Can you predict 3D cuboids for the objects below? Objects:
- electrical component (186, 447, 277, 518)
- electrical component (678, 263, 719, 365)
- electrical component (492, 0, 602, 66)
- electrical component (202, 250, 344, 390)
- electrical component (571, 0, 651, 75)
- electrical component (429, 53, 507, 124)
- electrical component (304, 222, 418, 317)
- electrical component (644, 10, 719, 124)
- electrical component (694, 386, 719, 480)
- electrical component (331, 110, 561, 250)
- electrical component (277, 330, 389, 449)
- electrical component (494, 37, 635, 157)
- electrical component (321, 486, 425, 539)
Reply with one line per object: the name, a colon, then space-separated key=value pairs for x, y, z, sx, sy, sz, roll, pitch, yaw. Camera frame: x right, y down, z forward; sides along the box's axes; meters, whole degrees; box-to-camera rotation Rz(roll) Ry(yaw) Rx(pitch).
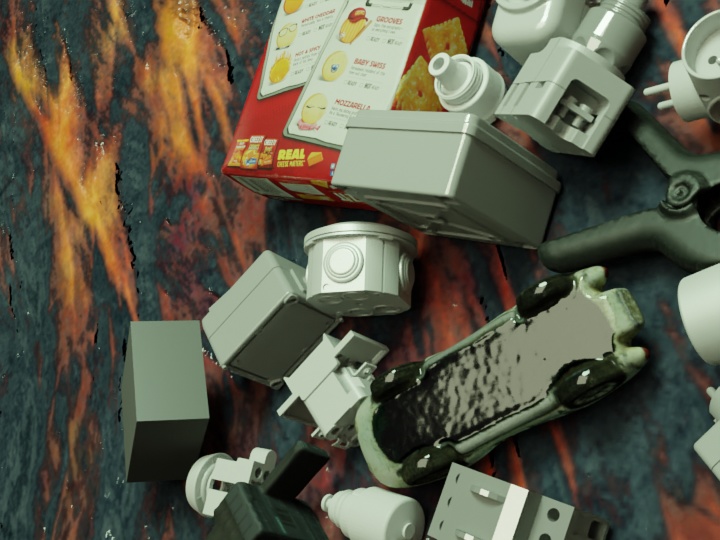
electrical component: x=-0.093 y=0.160 z=0.785 sx=0.055 sy=0.048 sz=0.066 roll=4 pitch=73 yaw=35
electrical component: x=0.201 y=0.021 z=0.569 sx=0.047 sy=0.055 sz=0.055 roll=-23 pitch=56 yaw=34
electrical component: x=0.131 y=-0.190 z=0.741 sx=0.054 sy=0.059 sz=0.095 roll=5 pitch=74 yaw=43
electrical component: x=-0.063 y=0.031 z=0.808 sx=0.096 sy=0.062 sz=0.061 roll=-47 pitch=46 yaw=15
electrical component: x=0.169 y=-0.159 z=0.704 sx=0.043 sy=0.043 sz=0.062 roll=33 pitch=91 yaw=46
electrical component: x=0.073 y=-0.131 z=0.762 sx=0.043 sy=0.062 sz=0.043 roll=-19 pitch=58 yaw=34
electrical component: x=0.000 y=0.000 z=0.754 sx=0.080 sy=0.080 sz=0.051 roll=-12 pitch=68 yaw=38
electrical component: x=0.205 y=-0.107 z=0.622 sx=0.079 sy=0.077 sz=0.044 roll=-11 pitch=64 yaw=39
electrical component: x=0.207 y=0.077 z=0.554 sx=0.065 sy=0.047 sz=0.076 roll=-48 pitch=32 yaw=14
electrical component: x=0.057 y=-0.059 z=0.710 sx=0.109 sy=0.109 sz=0.056 roll=10 pitch=80 yaw=44
electrical component: x=-0.013 y=0.086 z=0.751 sx=0.081 sy=0.042 sz=0.063 roll=-49 pitch=50 yaw=14
electrical component: x=0.130 y=-0.110 z=0.684 sx=0.055 sy=0.050 sz=0.089 roll=-59 pitch=11 yaw=3
electrical component: x=0.006 y=0.161 z=0.699 sx=0.078 sy=0.040 sz=0.040 roll=7 pitch=75 yaw=44
